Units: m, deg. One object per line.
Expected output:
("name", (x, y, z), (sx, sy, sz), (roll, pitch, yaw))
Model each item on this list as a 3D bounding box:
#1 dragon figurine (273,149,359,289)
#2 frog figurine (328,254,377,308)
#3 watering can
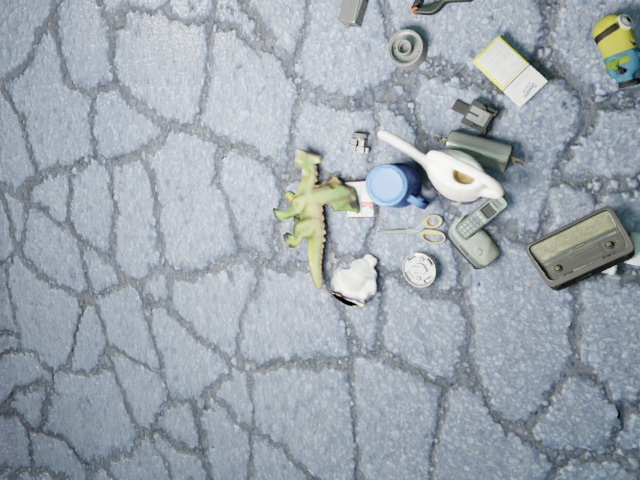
("dragon figurine", (0.005, -0.078, 1.544), (0.240, 0.123, 0.411), (-26, 87, 26))
("frog figurine", (0.111, 0.118, 1.560), (0.138, 0.120, 0.162), (15, 67, 28))
("watering can", (0.320, -0.190, 1.360), (0.350, 0.222, 0.104), (29, 88, 19))
